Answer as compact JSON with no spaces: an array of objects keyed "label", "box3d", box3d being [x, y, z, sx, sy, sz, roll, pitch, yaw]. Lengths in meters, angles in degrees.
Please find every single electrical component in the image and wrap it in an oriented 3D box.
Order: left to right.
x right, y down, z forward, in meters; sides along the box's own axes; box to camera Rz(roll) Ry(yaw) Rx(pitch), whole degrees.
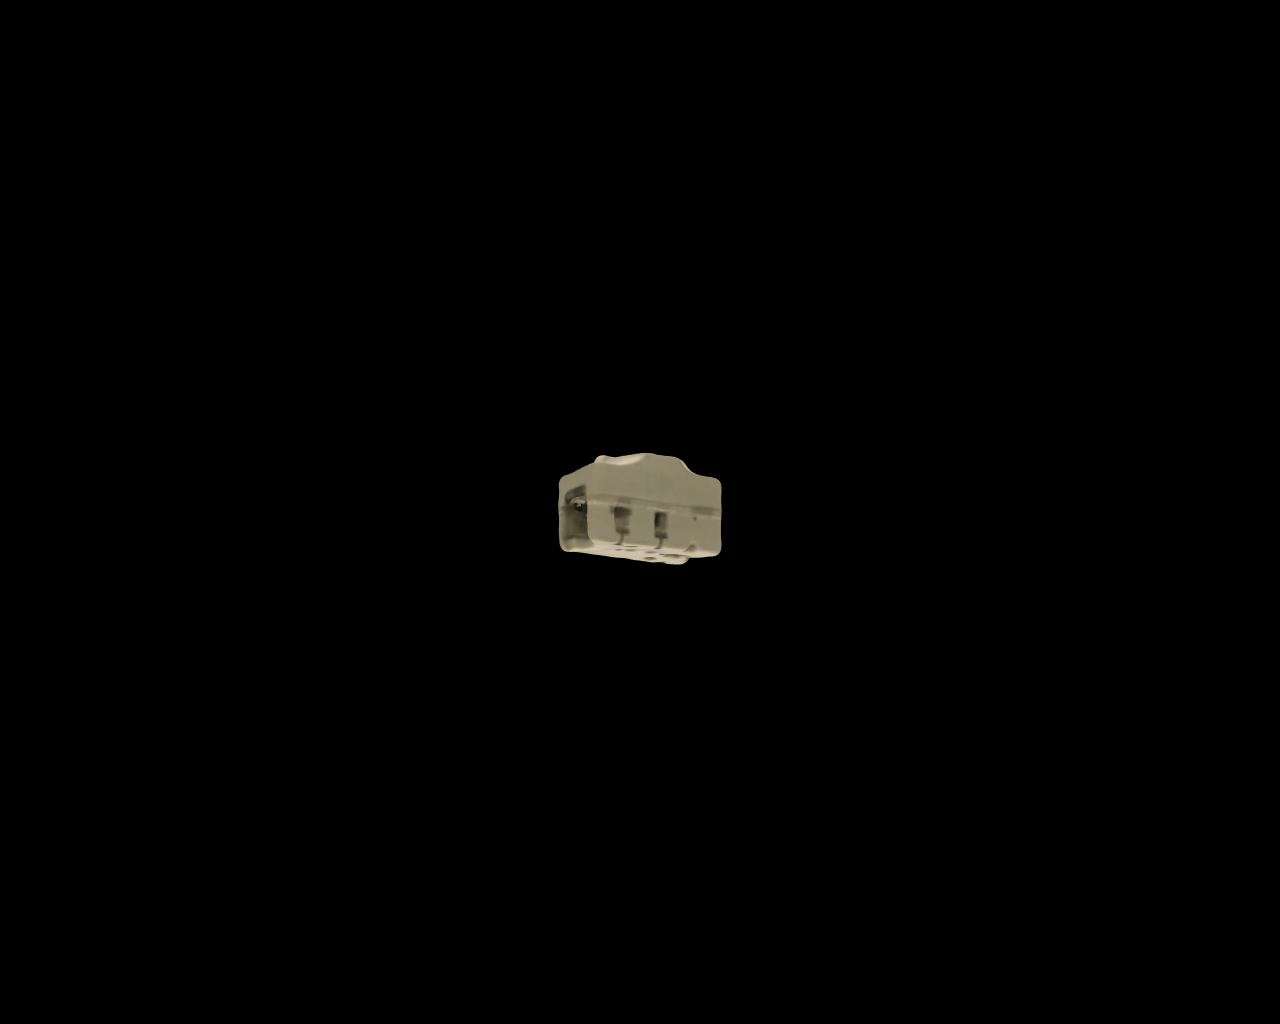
[{"label":"electrical component","box3d":[0.001,-0.003,0.650,0.089,0.056,0.050,7,-14,-30]}]
